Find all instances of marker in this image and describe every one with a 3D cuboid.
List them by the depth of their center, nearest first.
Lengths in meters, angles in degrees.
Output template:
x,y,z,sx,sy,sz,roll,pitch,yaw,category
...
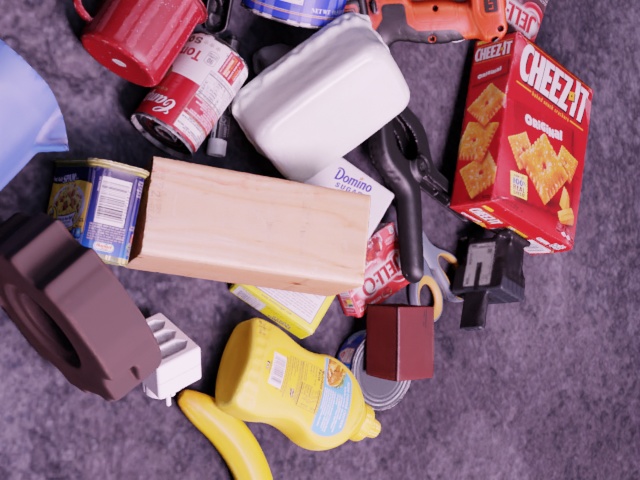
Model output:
x,y,z,sx,sy,sz,roll,pitch,yaw,category
-0.094,-0.142,1.049,0.020,0.020,0.121,11,83,-36,marker

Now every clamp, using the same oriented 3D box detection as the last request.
x,y,z,sx,sy,sz,roll,pitch,yaw,category
-0.086,-0.286,1.025,0.039,0.120,0.171,18,61,4,clamp
0.097,-0.067,1.164,0.210,0.036,0.164,60,41,-19,clamp

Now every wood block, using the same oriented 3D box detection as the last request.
x,y,z,sx,sy,sz,roll,pitch,yaw,category
-0.068,-0.008,0.987,0.205,0.091,0.090,9,77,-19,wood block

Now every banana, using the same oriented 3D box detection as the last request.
x,y,z,sx,sy,sz,roll,pitch,yaw,category
-0.083,0.229,1.052,0.069,0.037,0.198,-23,104,-34,banana

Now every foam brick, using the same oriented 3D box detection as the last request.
x,y,z,sx,sy,sz,roll,pitch,yaw,category
0.084,0.106,1.120,0.052,0.051,0.078,2,88,-37,foam brick

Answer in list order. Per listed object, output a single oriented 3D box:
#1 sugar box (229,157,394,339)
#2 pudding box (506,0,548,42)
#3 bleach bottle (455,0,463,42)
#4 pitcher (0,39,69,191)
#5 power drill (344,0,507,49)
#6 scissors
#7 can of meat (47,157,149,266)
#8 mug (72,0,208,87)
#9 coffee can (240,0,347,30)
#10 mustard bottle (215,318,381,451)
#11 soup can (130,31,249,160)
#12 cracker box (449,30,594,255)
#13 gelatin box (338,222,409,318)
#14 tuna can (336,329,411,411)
x,y,z,sx,sy,sz,roll,pitch,yaw,category
-0.007,0.002,1.085,0.093,0.048,0.176,35,67,-8,sugar box
0.215,-0.277,1.262,0.113,0.039,0.090,29,74,-33,pudding box
0.156,-0.354,1.201,0.102,0.068,0.250,21,73,-14,bleach bottle
-0.329,-0.056,0.821,0.242,0.149,0.145,-53,134,-19,pitcher
0.093,-0.261,1.099,0.188,0.057,0.184,-8,108,8,power drill
0.101,0.012,1.195,0.201,0.016,0.096,48,60,-27,scissors
-0.198,-0.025,0.924,0.057,0.102,0.084,14,84,-37,can of meat
-0.169,-0.198,0.950,0.117,0.093,0.081,38,74,-32,mug
-0.013,-0.284,1.025,0.102,0.103,0.140,-2,116,-36,coffee can
-0.012,0.158,1.074,0.191,0.058,0.096,30,56,-30,mustard bottle
-0.120,-0.135,0.995,0.068,0.069,0.102,42,71,-29,soup can
0.239,-0.109,1.241,0.164,0.072,0.213,26,68,-39,cracker box
0.054,0.031,1.154,0.089,0.030,0.073,-31,108,-32,gelatin box
0.058,0.140,1.156,0.085,0.034,0.086,-1,91,-36,tuna can
